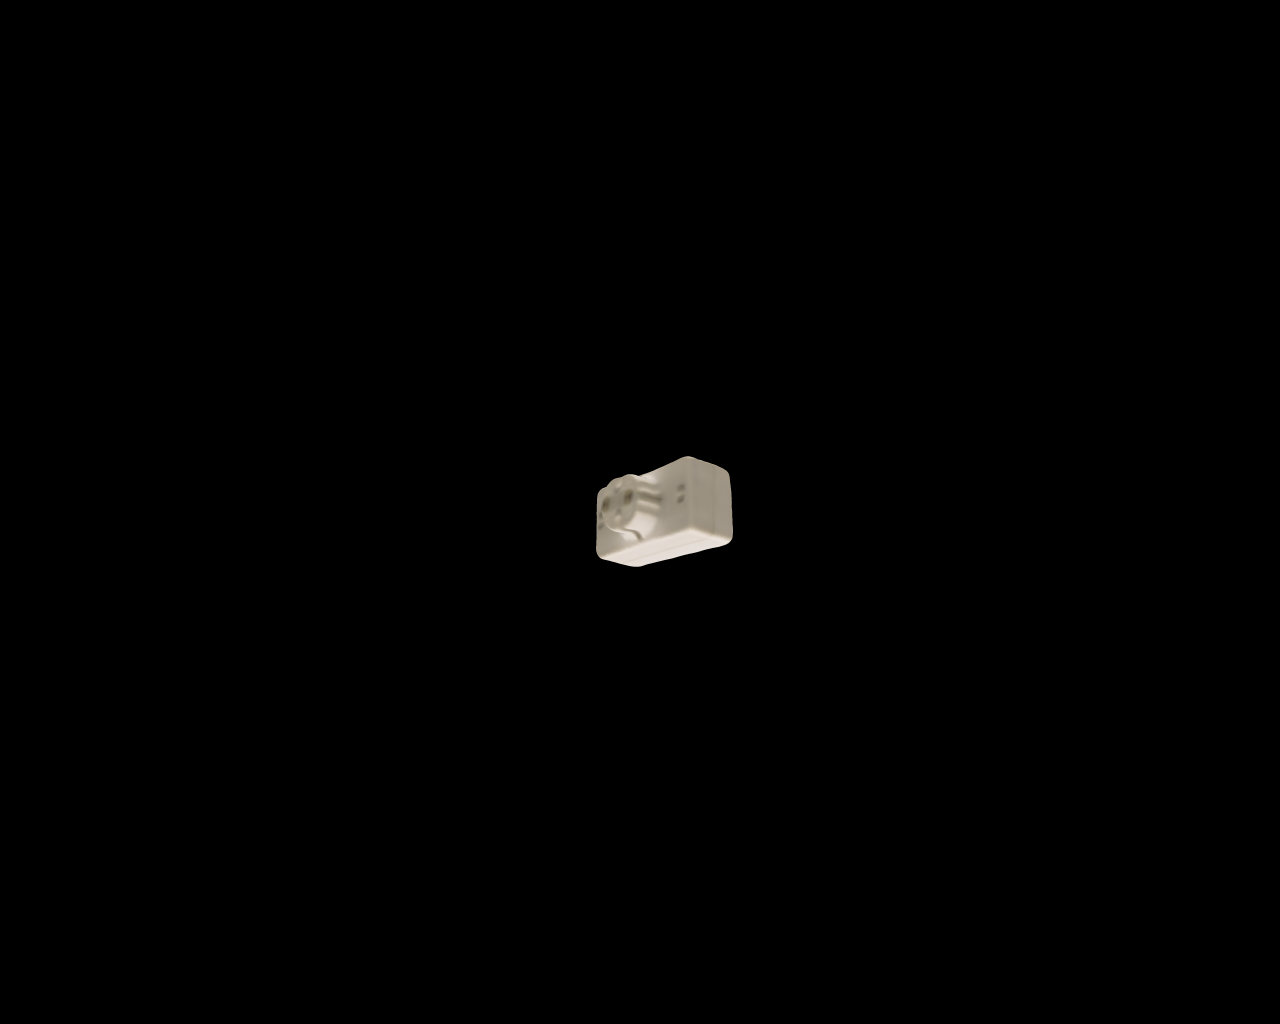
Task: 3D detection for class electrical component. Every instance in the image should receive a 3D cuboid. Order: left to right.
[{"bbox_3d":[0.001,-0.003,0.650,0.076,0.047,0.083,17,-26,-41],"label":"electrical component"}]
